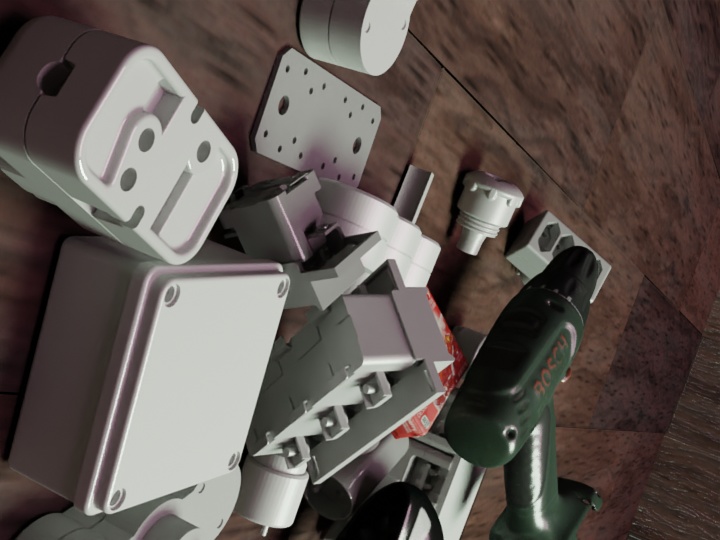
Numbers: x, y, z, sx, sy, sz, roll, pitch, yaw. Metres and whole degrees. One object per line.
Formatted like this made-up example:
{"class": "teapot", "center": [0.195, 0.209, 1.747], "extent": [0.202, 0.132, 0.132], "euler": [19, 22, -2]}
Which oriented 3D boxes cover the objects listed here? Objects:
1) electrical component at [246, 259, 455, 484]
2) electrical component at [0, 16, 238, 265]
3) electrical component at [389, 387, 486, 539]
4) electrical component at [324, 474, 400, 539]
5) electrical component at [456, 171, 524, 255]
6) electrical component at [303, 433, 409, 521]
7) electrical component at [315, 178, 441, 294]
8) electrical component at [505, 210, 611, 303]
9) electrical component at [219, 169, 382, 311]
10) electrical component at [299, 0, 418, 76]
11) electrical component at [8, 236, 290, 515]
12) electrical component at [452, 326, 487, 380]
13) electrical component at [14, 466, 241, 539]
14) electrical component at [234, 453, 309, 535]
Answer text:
{"class": "electrical component", "center": [-0.015, 0.059, 0.588], "extent": [0.063, 0.078, 0.121], "euler": [1, 149, -39]}
{"class": "electrical component", "center": [-0.095, -0.048, 0.404], "extent": [0.053, 0.059, 0.095], "euler": [-63, 155, -14]}
{"class": "electrical component", "center": [0.060, 0.171, 0.901], "extent": [0.089, 0.062, 0.150], "euler": [26, 85, -66]}
{"class": "electrical component", "center": [-0.002, 0.196, 0.807], "extent": [0.075, 0.047, 0.083], "euler": [-57, 153, -26]}
{"class": "electrical component", "center": [0.094, -0.043, 0.830], "extent": [0.048, 0.048, 0.062], "euler": [-5, 120, -64]}
{"class": "electrical component", "center": [-0.004, 0.121, 0.750], "extent": [0.077, 0.043, 0.079], "euler": [-40, 135, -46]}
{"class": "electrical component", "center": [0.000, 0.000, 0.651], "extent": [0.073, 0.052, 0.138], "euler": [-68, 156, -4]}
{"class": "electrical component", "center": [0.174, -0.002, 1.004], "extent": [0.047, 0.083, 0.076], "euler": [-55, -170, -29]}
{"class": "electrical component", "center": [-0.037, -0.014, 0.540], "extent": [0.042, 0.081, 0.063], "euler": [-44, 117, -47]}
{"class": "electrical component", "center": [0.030, -0.165, 0.559], "extent": [0.138, 0.074, 0.052], "euler": [-67, 156, -7]}
{"class": "electrical component", "center": [-0.092, 0.042, 0.486], "extent": [0.109, 0.056, 0.108], "euler": [-2, 111, -64]}
{"class": "electrical component", "center": [0.102, 0.076, 0.914], "extent": [0.043, 0.062, 0.043], "euler": [-46, 147, -42]}
{"class": "electrical component", "center": [-0.099, 0.135, 0.521], "extent": [0.138, 0.074, 0.052], "euler": [-31, 136, -54]}
{"class": "electrical component", "center": [-0.050, 0.119, 0.654], "extent": [0.040, 0.040, 0.078], "euler": [11, 99, -66]}
